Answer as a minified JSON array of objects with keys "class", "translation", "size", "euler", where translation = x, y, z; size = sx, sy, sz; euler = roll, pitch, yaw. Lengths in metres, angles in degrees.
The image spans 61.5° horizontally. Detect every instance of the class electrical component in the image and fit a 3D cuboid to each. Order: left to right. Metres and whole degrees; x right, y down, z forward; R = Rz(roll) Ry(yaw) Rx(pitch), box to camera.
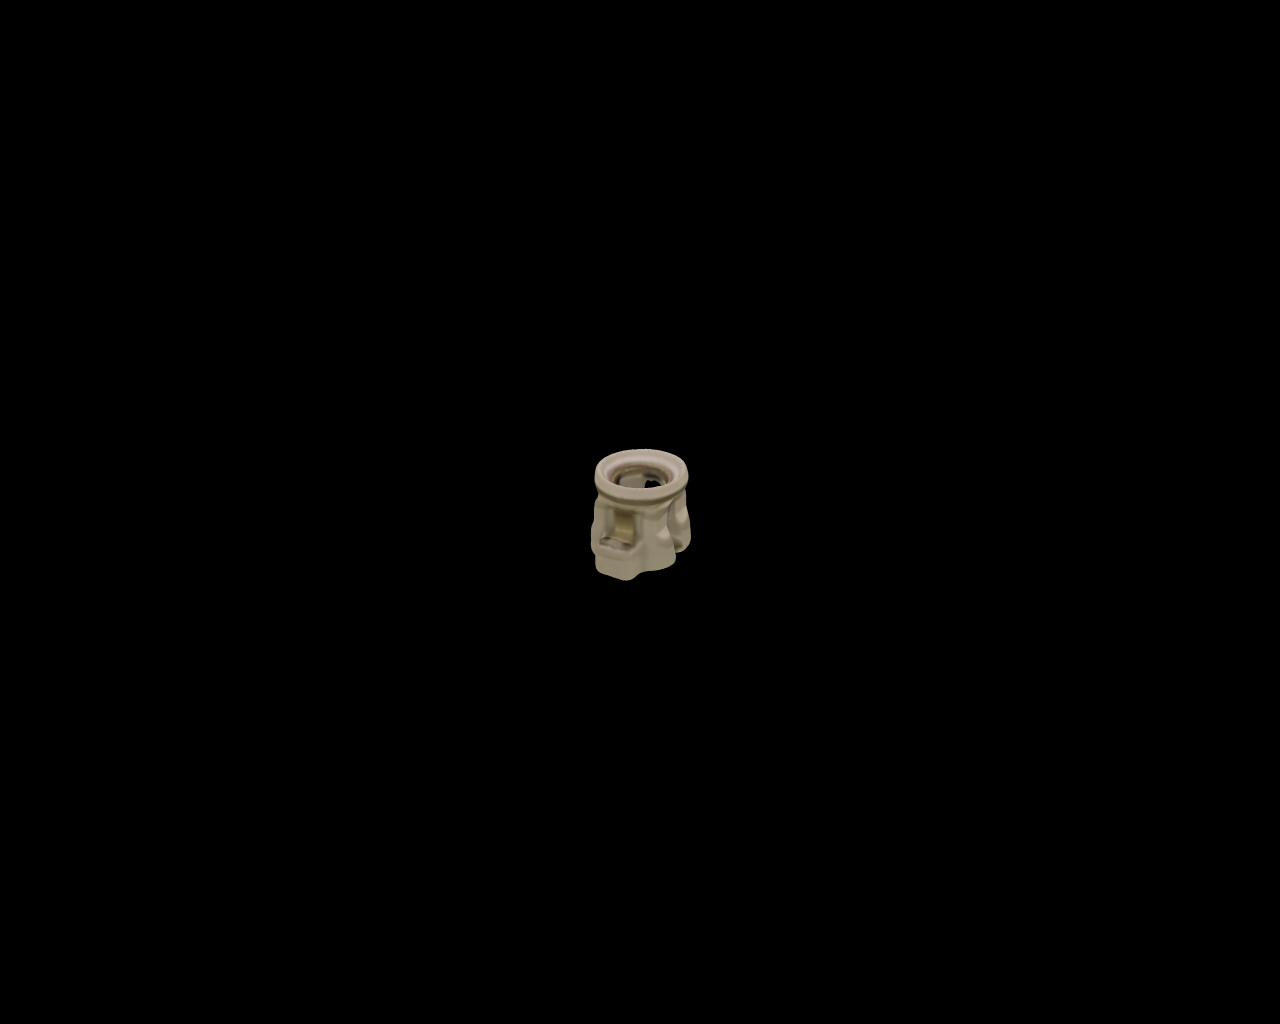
[{"class":"electrical component","translation":[0.001,-0.003,0.650],"size":[0.058,0.056,0.078],"euler":[14,32,24]}]
